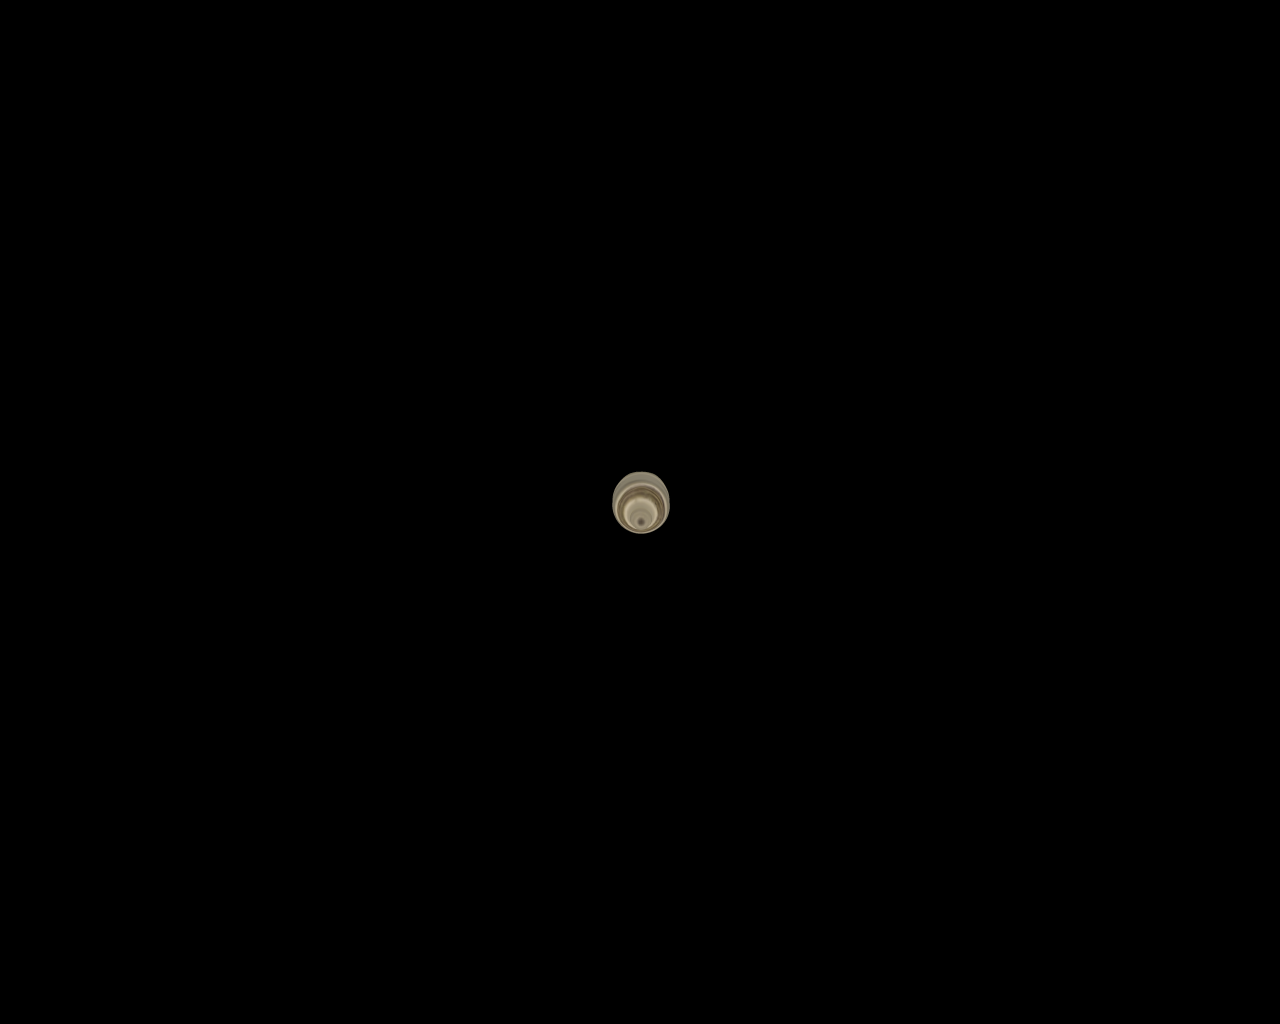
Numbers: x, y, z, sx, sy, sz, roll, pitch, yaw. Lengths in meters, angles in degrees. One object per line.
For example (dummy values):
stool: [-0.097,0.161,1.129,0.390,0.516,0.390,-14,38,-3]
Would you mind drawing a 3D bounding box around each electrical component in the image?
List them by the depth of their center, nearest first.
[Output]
electrical component: [0.001,-0.003,0.650,0.035,0.035,0.061,0,16,0]
